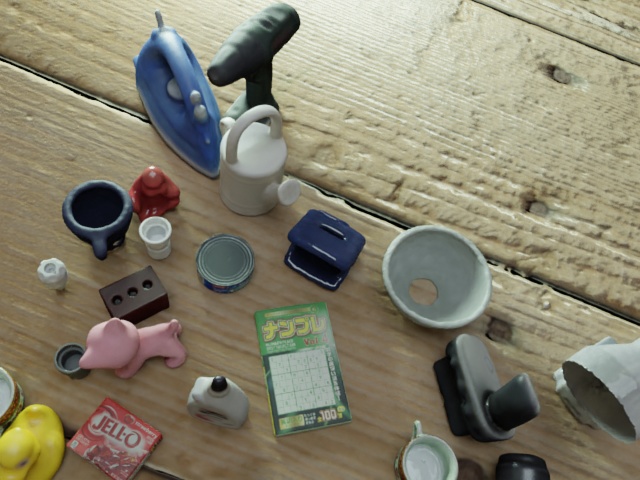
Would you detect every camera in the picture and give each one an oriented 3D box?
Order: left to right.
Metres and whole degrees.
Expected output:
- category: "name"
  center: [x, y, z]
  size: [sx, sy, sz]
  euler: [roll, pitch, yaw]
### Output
- category: "camera"
  center: [0.277, 0.347, 0.723]
  size: [0.143, 0.101, 0.137]
  euler: [12, 61, -4]

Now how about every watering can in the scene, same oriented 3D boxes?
- category: "watering can"
  center: [-0.092, -0.121, 0.851]
  size: [0.172, 0.194, 0.101]
  euler: [31, 61, 7]

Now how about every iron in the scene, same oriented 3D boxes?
- category: "iron"
  center: [-0.216, -0.237, 0.920]
  size: [0.119, 0.141, 0.258]
  euler: [-22, 68, -20]

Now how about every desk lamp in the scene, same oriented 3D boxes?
- category: "desk lamp"
  center: [0.406, 0.181, 0.770]
  size: [0.204, 0.213, 0.118]
  euler: [-27, 70, -22]

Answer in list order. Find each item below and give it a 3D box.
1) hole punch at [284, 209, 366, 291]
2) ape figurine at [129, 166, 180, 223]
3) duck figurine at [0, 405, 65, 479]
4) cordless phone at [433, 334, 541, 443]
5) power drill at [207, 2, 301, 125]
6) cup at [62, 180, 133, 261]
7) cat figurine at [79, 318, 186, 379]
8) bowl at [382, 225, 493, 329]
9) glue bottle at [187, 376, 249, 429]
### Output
- category: "hole punch"
  center: [0.008, 0.003, 0.862]
  size: [0.108, 0.091, 0.101]
  euler: [29, 61, 6]
- category: "ape figurine"
  center: [-0.249, -0.076, 0.857]
  size: [0.078, 0.092, 0.076]
  euler: [2, 62, -9]
- category: "duck figurine"
  center: [-0.348, 0.243, 0.673]
  size: [0.077, 0.086, 0.104]
  euler: [7, 61, -7]
- category: "cordless phone"
  center: [0.230, 0.183, 0.753]
  size: [0.094, 0.185, 0.147]
  euler: [-10, 65, -15]
- category: "power drill"
  center: [-0.107, -0.263, 0.915]
  size: [0.075, 0.208, 0.230]
  euler: [26, 61, 5]
- category: "cup"
  center: [-0.306, -0.013, 0.811]
  size: [0.092, 0.095, 0.117]
  euler: [-8, 64, -14]
- category: "cat figurine"
  center: [-0.239, 0.130, 0.734]
  size: [0.128, 0.118, 0.067]
  euler: [-14, 65, -17]
- category: "bowl"
  center: [0.169, 0.066, 0.868]
  size: [0.167, 0.075, 0.167]
  euler: [4, 62, -8]
- category: "glue bottle"
  center: [-0.123, 0.190, 0.692]
  size: [0.078, 0.173, 0.037]
  euler: [13, 61, -3]
